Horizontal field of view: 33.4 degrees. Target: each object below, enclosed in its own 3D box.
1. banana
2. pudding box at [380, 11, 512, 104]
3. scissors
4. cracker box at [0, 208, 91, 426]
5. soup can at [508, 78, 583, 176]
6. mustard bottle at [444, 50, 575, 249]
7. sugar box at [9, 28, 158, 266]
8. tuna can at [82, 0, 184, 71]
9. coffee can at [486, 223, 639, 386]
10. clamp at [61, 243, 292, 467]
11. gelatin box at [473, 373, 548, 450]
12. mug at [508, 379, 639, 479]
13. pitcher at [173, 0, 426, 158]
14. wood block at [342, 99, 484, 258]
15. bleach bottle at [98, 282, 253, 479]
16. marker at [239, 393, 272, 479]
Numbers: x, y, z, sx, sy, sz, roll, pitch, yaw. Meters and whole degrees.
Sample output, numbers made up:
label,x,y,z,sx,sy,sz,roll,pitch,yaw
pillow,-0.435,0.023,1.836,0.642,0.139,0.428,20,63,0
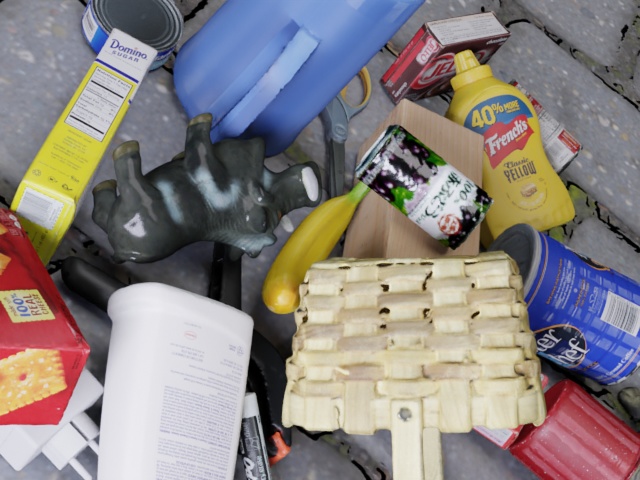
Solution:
label,x,y,z,sx,sy,sz,roll,pitch,yaw
banana,-0.012,0.011,0.871,0.037,0.070,0.197,33,37,0
pudding box,0.128,-0.187,1.089,0.113,0.090,0.039,-21,72,-41
scissors,0.002,-0.115,1.008,0.096,0.016,0.201,31,47,-13
cracker box,-0.267,0.034,0.637,0.213,0.072,0.164,8,28,-39
soup can,0.213,-0.108,1.104,0.102,0.069,0.068,45,47,1
mustard bottle,0.172,-0.093,1.038,0.096,0.058,0.191,-20,87,-17
sugar box,-0.184,-0.072,0.810,0.048,0.093,0.176,26,48,-14
tuna can,-0.166,-0.190,0.943,0.086,0.034,0.086,17,52,-23
coffee can,0.220,0.059,0.969,0.140,0.103,0.102,25,49,-16
clamp,-0.092,0.077,0.803,0.164,0.036,0.210,-11,66,-38
gelatin box,0.141,0.124,0.911,0.089,0.030,0.073,33,48,11
mug,0.217,0.170,0.911,0.081,0.093,0.117,40,16,4
pitcher,-0.016,-0.172,0.883,0.144,0.243,0.149,-3,68,-37
wood block,0.080,-0.010,0.938,0.090,0.090,0.206,23,50,-17
bleach bottle,-0.105,0.161,0.693,0.102,0.068,0.251,23,63,-36
marker,-0.043,0.169,0.756,0.020,0.020,0.121,-11,89,-37
